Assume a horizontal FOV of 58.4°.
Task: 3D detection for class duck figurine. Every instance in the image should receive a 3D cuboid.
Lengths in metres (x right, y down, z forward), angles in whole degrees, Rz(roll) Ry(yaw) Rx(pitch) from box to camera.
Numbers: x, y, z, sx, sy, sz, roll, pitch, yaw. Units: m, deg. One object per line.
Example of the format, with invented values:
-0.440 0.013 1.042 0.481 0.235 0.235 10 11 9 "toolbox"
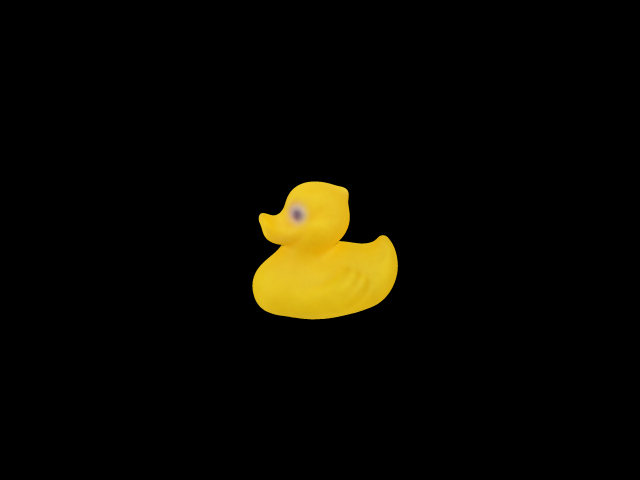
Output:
0.004 0.001 0.400 0.104 0.086 0.077 -4 24 -9 "duck figurine"
